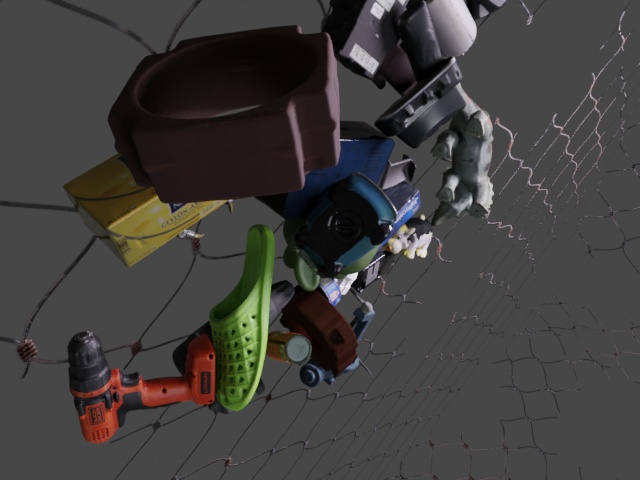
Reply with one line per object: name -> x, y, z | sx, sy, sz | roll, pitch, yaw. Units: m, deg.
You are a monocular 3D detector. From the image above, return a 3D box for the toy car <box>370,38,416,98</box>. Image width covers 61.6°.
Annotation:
toy car -> 0.138, -0.265, 0.869 | 0.089, 0.053, 0.202 | -44, 153, 18

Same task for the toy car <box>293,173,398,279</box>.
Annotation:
toy car -> 0.043, -0.020, 0.799 | 0.161, 0.109, 0.103 | -47, 172, 21

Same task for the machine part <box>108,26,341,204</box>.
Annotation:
machine part -> -0.081, -0.126, 0.522 | 0.202, 0.201, 0.087 | -4, 132, 4

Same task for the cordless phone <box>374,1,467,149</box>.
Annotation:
cordless phone -> 0.130, -0.236, 0.779 | 0.146, 0.089, 0.184 | -40, 144, 1

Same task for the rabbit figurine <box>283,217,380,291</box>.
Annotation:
rabbit figurine -> -0.002, -0.003, 0.912 | 0.170, 0.121, 0.159 | 19, 112, -40

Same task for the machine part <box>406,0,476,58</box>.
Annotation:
machine part -> 0.182, -0.350, 0.823 | 0.243, 0.079, 0.079 | 14, 109, -58

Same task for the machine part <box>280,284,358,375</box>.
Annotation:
machine part -> -0.005, 0.166, 0.989 | 0.056, 0.180, 0.179 | -37, 146, -25

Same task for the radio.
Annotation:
radio -> 0.009, -0.111, 0.827 | 0.229, 0.073, 0.131 | -11, 130, -48

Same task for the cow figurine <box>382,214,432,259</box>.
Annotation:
cow figurine -> 0.197, -0.012, 1.191 | 0.167, 0.068, 0.098 | 0, 114, -59

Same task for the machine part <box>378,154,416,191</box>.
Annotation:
machine part -> 0.131, -0.127, 1.015 | 0.139, 0.039, 0.084 | -18, 129, -44

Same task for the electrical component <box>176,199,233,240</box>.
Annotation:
electrical component -> -0.156, -0.048, 0.683 | 0.102, 0.045, 0.078 | -43, 149, -20

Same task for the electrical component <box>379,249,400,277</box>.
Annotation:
electrical component -> 0.146, 0.054, 1.231 | 0.094, 0.021, 0.063 | -27, 141, -39

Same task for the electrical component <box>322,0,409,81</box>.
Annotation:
electrical component -> 0.065, -0.299, 0.729 | 0.115, 0.058, 0.134 | 12, 110, -60

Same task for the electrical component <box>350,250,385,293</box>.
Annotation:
electrical component -> 0.096, 0.045, 1.129 | 0.075, 0.048, 0.119 | -31, 144, -36

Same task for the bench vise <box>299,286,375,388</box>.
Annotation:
bench vise -> 0.055, 0.228, 1.183 | 0.223, 0.129, 0.240 | 1, 126, -54

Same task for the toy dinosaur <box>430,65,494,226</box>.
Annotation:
toy dinosaur -> 0.311, -0.190, 1.132 | 0.192, 0.131, 0.404 | -60, 152, -51

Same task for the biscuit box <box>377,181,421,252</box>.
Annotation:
biscuit box -> 0.114, -0.032, 1.061 | 0.203, 0.063, 0.059 | -45, 149, -15

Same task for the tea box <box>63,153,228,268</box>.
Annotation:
tea box -> -0.175, -0.060, 0.593 | 0.169, 0.098, 0.068 | -41, 148, -25

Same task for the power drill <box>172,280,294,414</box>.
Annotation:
power drill -> -0.134, 0.191, 0.921 | 0.232, 0.086, 0.207 | -29, 145, -34

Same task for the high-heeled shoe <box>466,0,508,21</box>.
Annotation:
high-heeled shoe -> 0.229, -0.435, 0.841 | 0.248, 0.086, 0.145 | 7, 147, -38
